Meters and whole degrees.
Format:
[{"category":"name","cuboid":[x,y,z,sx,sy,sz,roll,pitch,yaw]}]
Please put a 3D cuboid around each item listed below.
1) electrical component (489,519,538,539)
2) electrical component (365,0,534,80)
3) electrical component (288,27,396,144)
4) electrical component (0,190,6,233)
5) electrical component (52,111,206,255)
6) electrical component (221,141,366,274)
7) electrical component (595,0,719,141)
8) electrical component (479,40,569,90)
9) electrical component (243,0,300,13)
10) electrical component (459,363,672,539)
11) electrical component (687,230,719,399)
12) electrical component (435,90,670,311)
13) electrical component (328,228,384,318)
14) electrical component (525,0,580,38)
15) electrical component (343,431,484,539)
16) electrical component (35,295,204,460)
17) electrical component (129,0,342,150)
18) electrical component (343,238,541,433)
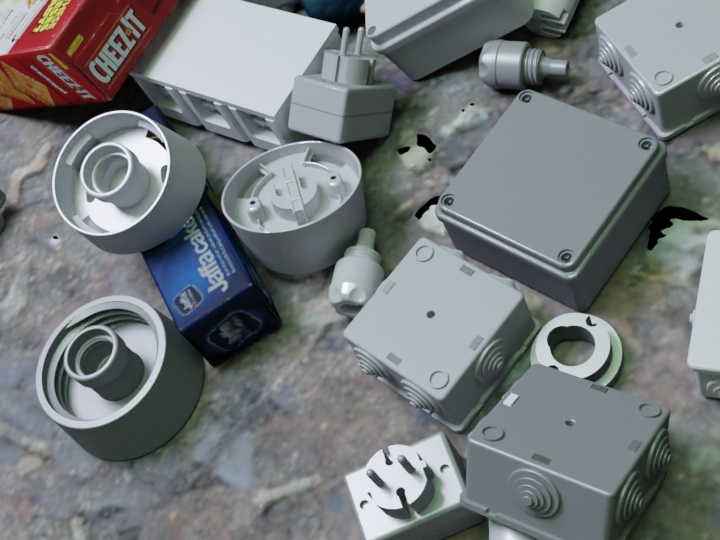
[{"category":"electrical component","cuboid":[0.088,0.162,0.588,0.044,0.044,0.065,-9,54,17]},{"category":"electrical component","cuboid":[0.062,-0.201,0.785,0.113,0.057,0.078,-23,53,31]},{"category":"electrical component","cuboid":[-0.010,-0.135,0.768,0.047,0.066,0.076,20,111,30]},{"category":"electrical component","cuboid":[-0.330,-0.039,0.863,0.057,0.058,0.078,16,67,25]},{"category":"electrical component","cuboid":[-0.160,-0.060,0.745,0.099,0.064,0.099,-5,73,17]},{"category":"electrical component","cuboid":[-0.044,-0.047,0.747,0.099,0.064,0.099,-6,54,8]},{"category":"electrical component","cuboid":[0.216,-0.149,0.719,0.100,0.048,0.099,-29,55,3]},{"category":"electrical component","cuboid":[0.117,-0.145,0.764,0.061,0.035,0.035,8,64,22]},{"category":"electrical component","cuboid":[-0.086,-0.243,0.886,0.095,0.059,0.053,-16,56,12]},{"category":"electrical component","cuboid":[0.113,0.101,0.586,0.100,0.048,0.100,18,36,29]},{"category":"electrical component","cuboid":[0.236,0.030,0.603,0.100,0.048,0.099,6,63,24]},{"category":"electrical component","cuboid":[0.124,-0.047,0.688,0.109,0.056,0.108,29,74,32]},{"category":"electrical component","cuboid":[0.000,0.000,0.723,0.035,0.035,0.061,0,59,21]},{"category":"electrical component","cuboid":[0.142,-0.198,0.783,0.040,0.040,0.046,16,73,28]},{"category":"electrical component","cuboid":[0.025,0.124,0.613,0.066,0.076,0.047,-25,55,6]},{"category":"electrical component","cuboid":[-0.168,0.068,0.732,0.108,0.060,0.108,-10,58,16]},{"category":"electrical component","cuboid":[-0.089,-0.151,0.831,0.150,0.061,0.089,21,70,30]},{"category":"electrical component","cuboid":[0.050,0.038,0.672,0.100,0.048,0.099,32,76,32]}]
